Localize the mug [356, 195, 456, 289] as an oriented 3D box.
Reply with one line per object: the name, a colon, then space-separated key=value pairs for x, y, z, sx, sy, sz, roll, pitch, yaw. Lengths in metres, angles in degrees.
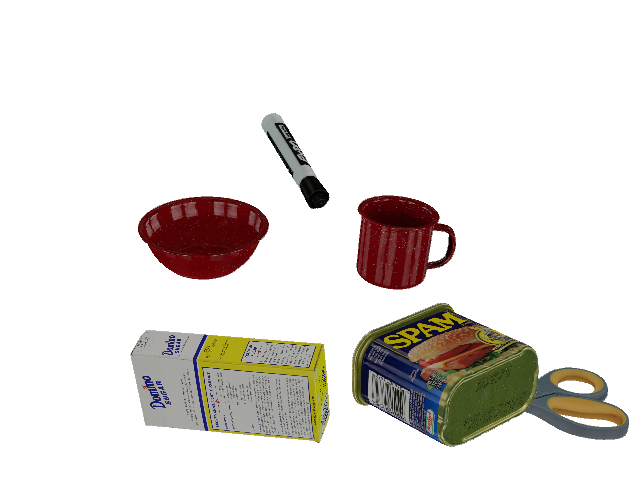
mug: x=0.097 y=0.004 z=1.227 sx=0.117 sy=0.081 sz=0.093 roll=3 pitch=25 yaw=-5

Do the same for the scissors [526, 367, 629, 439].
scissors: x=0.169 y=0.129 z=0.936 sx=0.202 sy=0.016 sz=0.096 roll=14 pitch=29 yaw=12

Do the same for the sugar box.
sugar box: x=-0.083 y=0.136 z=1.001 sx=0.176 sy=0.093 sz=0.048 roll=5 pitch=35 yaw=14

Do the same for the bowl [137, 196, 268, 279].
bowl: x=-0.145 y=0.003 z=1.331 sx=0.162 sy=0.055 sz=0.162 roll=1 pitch=28 yaw=-1

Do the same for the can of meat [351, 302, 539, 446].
can of meat: x=0.086 y=0.091 z=0.727 sx=0.101 sy=0.057 sz=0.084 roll=-18 pitch=28 yaw=-38

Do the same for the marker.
marker: x=-0.021 y=-0.065 z=0.877 sx=0.020 sy=0.020 sz=0.121 roll=0 pitch=38 yaw=-26
